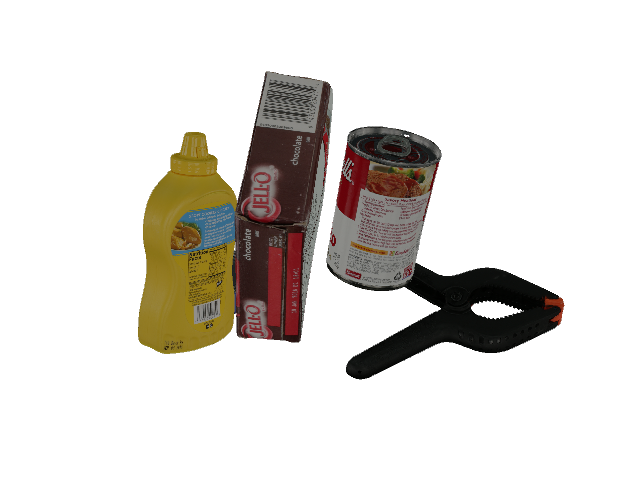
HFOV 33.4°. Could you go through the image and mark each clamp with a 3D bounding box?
[{"bbox_3d":[0.123,0.072,1.015,0.210,0.164,0.036,6,-41,9],"label":"clamp"}]

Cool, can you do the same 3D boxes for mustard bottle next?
[{"bbox_3d":[-0.115,-0.001,0.948,0.058,0.192,0.096,18,22,38],"label":"mustard bottle"}]

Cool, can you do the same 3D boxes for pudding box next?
[{"bbox_3d":[-0.020,-0.018,0.554,0.039,0.113,0.090,8,-44,3],"label":"pudding box"}]

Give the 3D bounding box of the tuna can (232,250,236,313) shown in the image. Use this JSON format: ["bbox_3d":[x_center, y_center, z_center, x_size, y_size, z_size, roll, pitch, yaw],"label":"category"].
[{"bbox_3d":[-0.116,0.046,1.181,0.086,0.034,0.086,2,36,-1],"label":"tuna can"}]

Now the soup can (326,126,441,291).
[{"bbox_3d":[0.045,-0.023,0.774,0.068,0.102,0.068,8,26,-4],"label":"soup can"}]
